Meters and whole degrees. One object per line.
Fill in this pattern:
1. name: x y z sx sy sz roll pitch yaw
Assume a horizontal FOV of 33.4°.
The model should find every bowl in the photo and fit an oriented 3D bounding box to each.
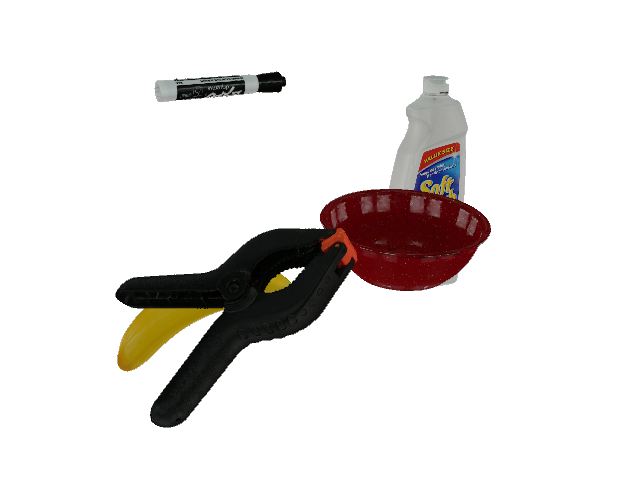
1. bowl: 0.079 0.004 1.017 0.162 0.055 0.162 2 23 -1

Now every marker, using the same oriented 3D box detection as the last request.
1. marker: -0.088 -0.138 0.958 0.121 0.020 0.020 -8 3 -23

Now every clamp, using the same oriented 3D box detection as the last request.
1. clamp: -0.054 0.050 0.705 0.171 0.120 0.039 -23 -32 11

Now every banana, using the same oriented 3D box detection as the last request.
1. banana: -0.110 0.065 0.966 0.198 0.069 0.037 -20 26 13

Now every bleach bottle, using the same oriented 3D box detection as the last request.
1. bleach bottle: 0.124 -0.071 1.286 0.102 0.251 0.068 -4 18 -17
